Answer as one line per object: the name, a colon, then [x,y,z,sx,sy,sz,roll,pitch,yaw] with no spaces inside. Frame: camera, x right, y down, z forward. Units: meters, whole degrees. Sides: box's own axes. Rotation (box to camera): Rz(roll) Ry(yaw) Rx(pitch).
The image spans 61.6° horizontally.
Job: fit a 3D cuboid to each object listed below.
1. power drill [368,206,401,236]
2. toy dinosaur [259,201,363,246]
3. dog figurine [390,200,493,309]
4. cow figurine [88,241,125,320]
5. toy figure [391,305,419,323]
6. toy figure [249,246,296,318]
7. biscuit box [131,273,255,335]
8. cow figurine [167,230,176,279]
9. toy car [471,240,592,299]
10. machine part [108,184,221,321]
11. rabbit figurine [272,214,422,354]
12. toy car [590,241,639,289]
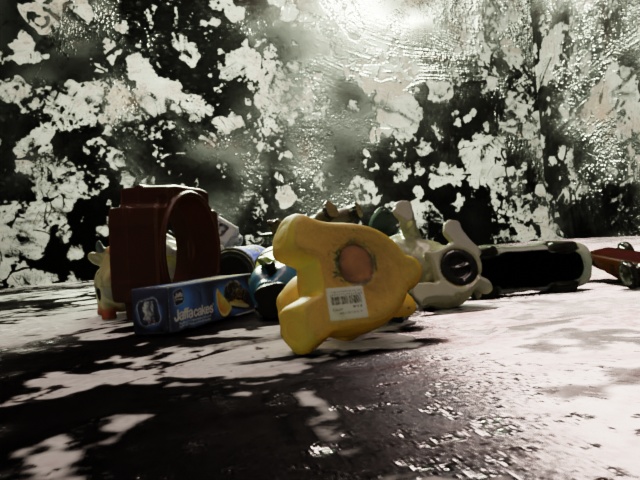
power drill: [0.183,0.001,1.218,0.232,0.086,0.207,15,18,-25]
toy dinosaur: [-0.002,-0.003,1.078,0.199,0.105,0.471,-14,-10,22]
dog figurine: [0.131,0.053,0.746,0.121,0.172,0.190,-45,-14,-19]
cow figurine: [-0.330,0.065,0.883,0.085,0.127,0.195,-8,-1,-24]
toy figure: [0.054,0.070,0.650,0.064,0.057,0.154,-46,19,-21]
toy figure: [-0.062,0.055,0.787,0.089,0.082,0.180,18,18,2]
biscuit box: [-0.166,0.084,0.737,0.063,0.059,0.202,-5,0,23]
cow figurine: [-0.282,0.022,1.008,0.098,0.068,0.168,23,7,-33]
toy car: [0.286,0.041,0.767,0.202,0.073,0.056,-4,3,-2]
machine part: [-0.228,0.018,0.826,0.087,0.201,0.201,-2,0,16]
rabbit figurine: [0.015,0.045,0.544,0.162,0.122,0.173,-12,-16,-26]
toy car: [0.456,0.038,0.795,0.089,0.053,0.202,-15,3,0]
